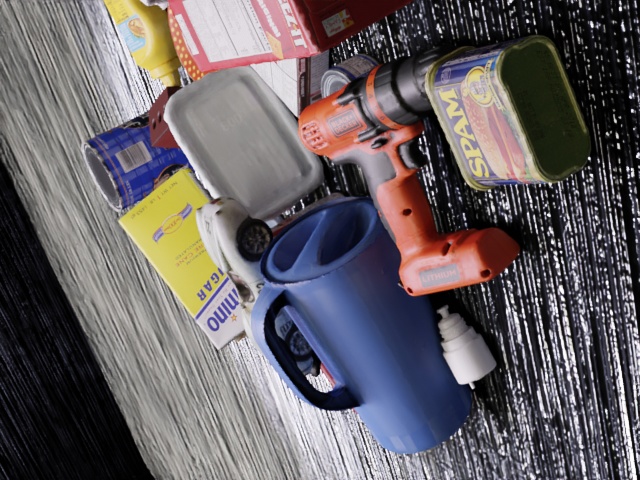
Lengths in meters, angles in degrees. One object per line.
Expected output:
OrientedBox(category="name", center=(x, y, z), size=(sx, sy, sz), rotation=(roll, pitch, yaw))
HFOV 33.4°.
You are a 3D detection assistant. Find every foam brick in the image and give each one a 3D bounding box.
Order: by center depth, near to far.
OrientedBox(category="foam brick", center=(-0.175, -0.150, 1.317), size=(0.078, 0.051, 0.053), rotation=(-34, 59, 58))

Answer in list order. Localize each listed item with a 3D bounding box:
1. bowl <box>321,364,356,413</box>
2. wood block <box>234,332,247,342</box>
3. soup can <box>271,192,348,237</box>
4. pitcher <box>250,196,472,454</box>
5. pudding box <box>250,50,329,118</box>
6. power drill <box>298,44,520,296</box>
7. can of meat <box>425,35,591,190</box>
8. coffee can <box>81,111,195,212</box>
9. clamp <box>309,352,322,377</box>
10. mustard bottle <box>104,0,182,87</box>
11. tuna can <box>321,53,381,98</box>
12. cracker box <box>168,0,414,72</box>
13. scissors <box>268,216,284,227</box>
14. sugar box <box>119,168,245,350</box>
OrientedBox(category="bowl", center=(0.045, 0.127, 1.216), size=(0.162, 0.055, 0.162), rotation=(48, 157, 29))
OrientedBox(category="wood block", center=(-0.078, 0.054, 1.268), size=(0.090, 0.091, 0.206), rotation=(59, 179, 1))
OrientedBox(category="soup can", center=(-0.007, 0.001, 1.100), size=(0.069, 0.102, 0.068), rotation=(48, 157, 28))
OrientedBox(category="pitcher", center=(0.045, 0.093, 1.019), size=(0.242, 0.149, 0.145), rotation=(61, -161, -26))
OrientedBox(category="pudding box", center=(-0.037, -0.183, 1.014), size=(0.114, 0.039, 0.090), rotation=(51, 159, 28))
OrientedBox(category="power drill", center=(0.084, -0.053, 0.852), size=(0.185, 0.057, 0.187), rotation=(-17, 105, 51))
OrientedBox(category="can of meat", center=(0.130, -0.086, 0.731), size=(0.084, 0.057, 0.102), rotation=(3, 121, 63))
OrientedBox(category="coffee can", center=(-0.227, -0.113, 1.404), size=(0.103, 0.140, 0.103), rotation=(48, 157, 29))
OrientedBox(category="clamp", center=(0.025, 0.055, 1.140), size=(0.039, 0.120, 0.171), rotation=(97, 160, -63))
OrientedBox(category="mustard bottle", center=(-0.217, -0.270, 1.287), size=(0.096, 0.058, 0.191), rotation=(-3, 115, 61))
OrientedBox(category="tuna can", center=(0.038, -0.117, 0.934), size=(0.086, 0.033, 0.086), rotation=(48, 157, 28))
OrientedBox(category="cracker box", center=(0.005, -0.186, 0.732), size=(0.214, 0.164, 0.072), rotation=(12, 131, 64))
OrientedBox(category="scissors", center=(-0.050, -0.009, 1.310), size=(0.202, 0.016, 0.096), rotation=(53, 160, 19))
OrientedBox(category="sugar box", center=(-0.123, 0.020, 1.138), size=(0.176, 0.093, 0.048), rotation=(51, -172, 3))
